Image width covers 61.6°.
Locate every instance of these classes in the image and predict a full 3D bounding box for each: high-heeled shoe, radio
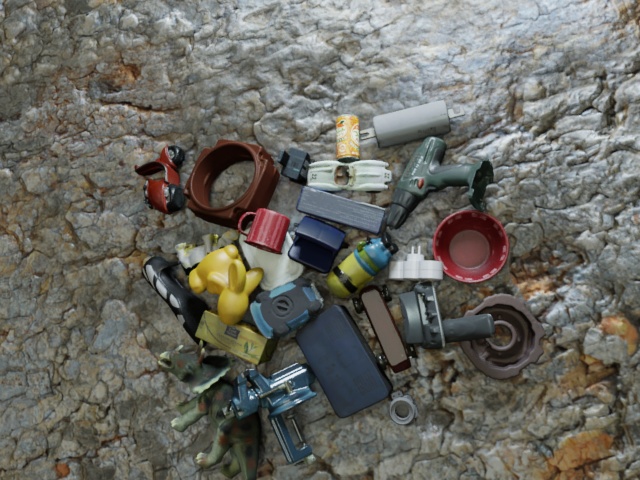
[{"bbox_3d":[-0.365,0.156,1.328,0.145,0.086,0.248,-18,88,33],"label":"high-heeled shoe"},{"bbox_3d":[0.051,0.272,1.207,0.131,0.073,0.229,-33,74,8],"label":"radio"}]

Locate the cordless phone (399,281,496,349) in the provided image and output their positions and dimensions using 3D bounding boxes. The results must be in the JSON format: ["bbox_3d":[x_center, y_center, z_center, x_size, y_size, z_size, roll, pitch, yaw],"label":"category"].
[{"bbox_3d":[0.269,0.152,1.129,0.184,0.088,0.146,-17,76,38],"label":"cordless phone"}]

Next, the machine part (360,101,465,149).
[{"bbox_3d":[0.212,-0.266,1.243,0.243,0.079,0.079,-10,80,11],"label":"machine part"}]

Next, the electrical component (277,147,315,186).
[{"bbox_3d":[-0.059,-0.180,1.273,0.048,0.119,0.075,20,84,15],"label":"electrical component"}]

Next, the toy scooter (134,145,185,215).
[{"bbox_3d":[-0.417,-0.151,1.377,0.135,0.075,0.184,-4,78,13],"label":"toy scooter"}]

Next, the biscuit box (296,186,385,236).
[{"bbox_3d":[0.047,-0.068,1.247,0.203,0.059,0.062,17,87,5],"label":"biscuit box"}]

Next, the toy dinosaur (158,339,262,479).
[{"bbox_3d":[-0.213,0.408,1.231,0.192,0.131,0.405,-44,81,4],"label":"toy dinosaur"}]

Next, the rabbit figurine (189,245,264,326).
[{"bbox_3d":[-0.201,0.108,1.228,0.162,0.121,0.173,-39,49,25],"label":"rabbit figurine"}]

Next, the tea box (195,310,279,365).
[{"bbox_3d":[-0.192,0.225,1.257,0.170,0.098,0.068,20,88,13],"label":"tea box"}]

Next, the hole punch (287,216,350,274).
[{"bbox_3d":[-0.003,-0.004,1.221,0.142,0.092,0.116,21,50,3],"label":"hole punch"}]

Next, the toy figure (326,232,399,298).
[{"bbox_3d":[0.091,0.057,1.210,0.180,0.089,0.082,-39,70,18],"label":"toy figure"}]

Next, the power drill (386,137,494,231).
[{"bbox_3d":[0.265,-0.113,1.184,0.208,0.086,0.232,11,76,47],"label":"power drill"}]

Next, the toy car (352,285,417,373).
[{"bbox_3d":[0.144,0.197,1.204,0.089,0.053,0.202,-24,73,0],"label":"toy car"}]

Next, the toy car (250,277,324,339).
[{"bbox_3d":[-0.075,0.156,1.235,0.162,0.103,0.109,-29,78,-9],"label":"toy car"}]

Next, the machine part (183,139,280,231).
[{"bbox_3d":[-0.214,-0.136,1.292,0.201,0.087,0.201,15,76,26],"label":"machine part"}]

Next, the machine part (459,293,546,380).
[{"bbox_3d":[0.384,0.204,1.145,0.180,0.056,0.179,-2,83,13],"label":"machine part"}]

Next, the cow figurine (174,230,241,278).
[{"bbox_3d":[-0.264,0.034,1.316,0.167,0.068,0.098,-18,84,14],"label":"cow figurine"}]

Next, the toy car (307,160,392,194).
[{"bbox_3d":[0.069,-0.149,1.270,0.202,0.056,0.073,1,82,14],"label":"toy car"}]

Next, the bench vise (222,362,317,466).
[{"bbox_3d":[-0.089,0.384,1.173,0.223,0.129,0.240,-18,75,-33],"label":"bench vise"}]
